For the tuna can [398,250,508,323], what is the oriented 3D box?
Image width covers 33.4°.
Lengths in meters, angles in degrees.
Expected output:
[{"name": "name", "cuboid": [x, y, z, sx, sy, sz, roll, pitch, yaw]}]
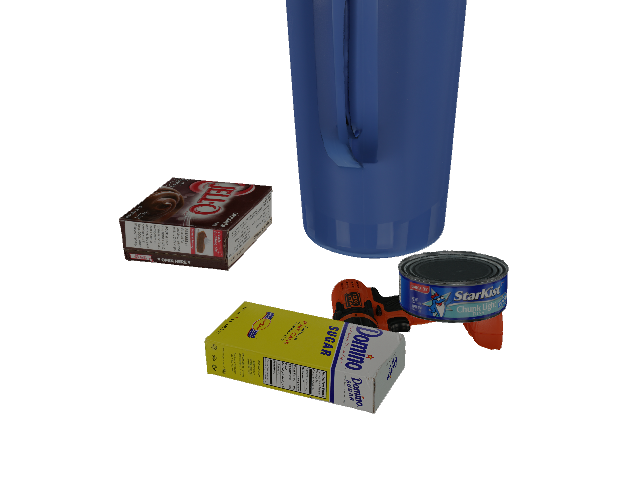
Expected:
[{"name": "tuna can", "cuboid": [0.103, 0.036, 0.835, 0.086, 0.034, 0.086, -1, 15, 0]}]

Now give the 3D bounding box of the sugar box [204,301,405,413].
[{"name": "sugar box", "cuboid": [-0.014, 0.110, 1.035, 0.176, 0.048, 0.093, 7, 25, 21]}]

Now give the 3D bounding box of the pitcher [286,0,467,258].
[{"name": "pitcher", "cuboid": [0.035, -0.111, 0.759, 0.149, 0.243, 0.145, -12, 26, -25]}]

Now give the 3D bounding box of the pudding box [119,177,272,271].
[{"name": "pudding box", "cuboid": [-0.096, -0.015, 0.853, 0.090, 0.039, 0.113, 5, 23, 14]}]

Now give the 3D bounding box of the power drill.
[{"name": "power drill", "cuboid": [0.107, 0.094, 1.206, 0.187, 0.057, 0.184, -3, 27, -3]}]
